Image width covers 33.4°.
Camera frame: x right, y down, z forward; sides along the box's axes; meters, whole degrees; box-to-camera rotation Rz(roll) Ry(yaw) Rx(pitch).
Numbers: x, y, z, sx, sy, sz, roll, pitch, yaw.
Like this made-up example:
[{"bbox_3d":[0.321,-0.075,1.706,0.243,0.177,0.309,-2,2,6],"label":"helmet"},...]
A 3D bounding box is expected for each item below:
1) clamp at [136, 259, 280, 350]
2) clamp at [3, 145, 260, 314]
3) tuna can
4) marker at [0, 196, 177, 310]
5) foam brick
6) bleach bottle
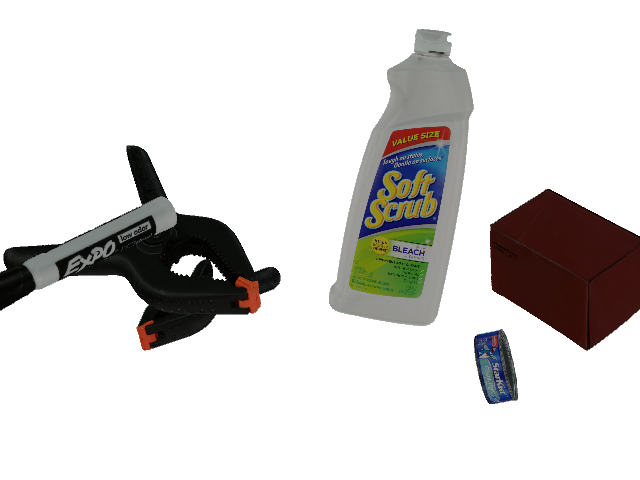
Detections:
[{"bbox_3d":[-0.125,0.066,1.158,0.120,0.039,0.171,-5,25,34],"label":"clamp"},{"bbox_3d":[-0.132,-0.002,0.879,0.210,0.164,0.036,19,-38,20],"label":"clamp"},{"bbox_3d":[0.209,0.150,1.268,0.034,0.086,0.086,-13,-3,15],"label":"tuna can"},{"bbox_3d":[-0.131,0.007,0.582,0.120,0.020,0.020,-29,17,-35],"label":"marker"},{"bbox_3d":[0.143,0.015,0.622,0.051,0.053,0.078,-29,42,-25],"label":"foam brick"},{"bbox_3d":[0.072,-0.056,0.926,0.102,0.251,0.068,9,16,9],"label":"bleach bottle"}]
